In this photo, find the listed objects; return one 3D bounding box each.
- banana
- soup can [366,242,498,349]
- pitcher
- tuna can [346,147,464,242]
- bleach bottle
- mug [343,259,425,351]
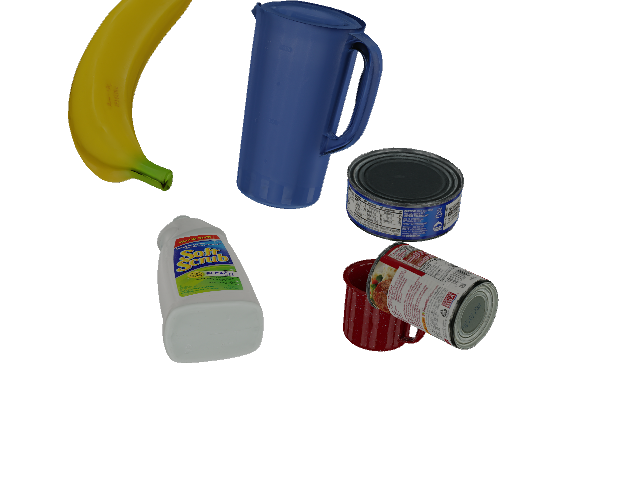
[{"bbox_3d":[-0.116,-0.101,0.657,0.069,0.198,0.037,4,-38,-4],"label":"banana"},{"bbox_3d":[0.102,0.049,0.971,0.102,0.068,0.068,25,16,39],"label":"soup can"},{"bbox_3d":[-0.023,-0.163,1.305,0.144,0.243,0.149,5,23,-15],"label":"pitcher"},{"bbox_3d":[0.062,-0.034,0.788,0.086,0.034,0.086,2,32,-1],"label":"tuna can"},{"bbox_3d":[-0.135,0.037,1.135,0.102,0.068,0.251,-4,26,-16],"label":"bleach bottle"},{"bbox_3d":[0.079,0.084,1.278,0.117,0.081,0.093,24,33,33],"label":"mug"}]
